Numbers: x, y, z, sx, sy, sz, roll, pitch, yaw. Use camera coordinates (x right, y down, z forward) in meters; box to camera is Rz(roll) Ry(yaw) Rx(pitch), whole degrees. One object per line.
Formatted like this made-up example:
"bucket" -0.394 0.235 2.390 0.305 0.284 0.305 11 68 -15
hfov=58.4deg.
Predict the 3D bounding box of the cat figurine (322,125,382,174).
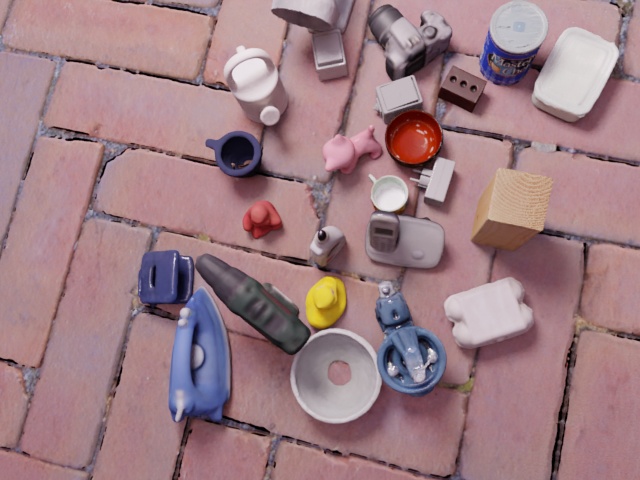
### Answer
"cat figurine" 0.056 -0.179 1.107 0.128 0.118 0.067 -34 78 0

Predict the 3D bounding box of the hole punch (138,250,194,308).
"hole punch" -0.308 0.076 1.117 0.101 0.091 0.109 -1 80 6

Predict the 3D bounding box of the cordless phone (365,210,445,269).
"cordless phone" 0.153 -0.008 1.032 0.147 0.185 0.094 6 81 8

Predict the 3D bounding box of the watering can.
"watering can" -0.122 -0.303 1.109 0.172 0.194 0.101 43 88 11

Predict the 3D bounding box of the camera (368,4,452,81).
"camera" 0.171 -0.416 1.143 0.143 0.101 0.136 -35 78 0

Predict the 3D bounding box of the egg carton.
"egg carton" 0.309 0.136 1.050 0.150 0.069 0.107 -19 79 3

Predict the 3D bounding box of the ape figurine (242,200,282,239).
"ape figurine" -0.115 -0.044 1.116 0.077 0.092 0.076 13 82 9

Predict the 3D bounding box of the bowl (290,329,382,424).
"bowl" 0.032 0.250 1.058 0.167 0.075 0.167 -1 80 6

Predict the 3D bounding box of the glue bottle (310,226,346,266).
"glue bottle" 0.010 0.004 1.052 0.037 0.173 0.078 36 86 11

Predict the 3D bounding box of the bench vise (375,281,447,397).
"bench vise" 0.135 0.178 0.985 0.121 0.220 0.207 -37 78 -1

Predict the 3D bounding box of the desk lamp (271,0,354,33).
"desk lamp" -0.006 -0.486 1.117 0.117 0.213 0.203 16 82 9

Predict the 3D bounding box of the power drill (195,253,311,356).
"power drill" -0.110 0.116 1.029 0.229 0.208 0.076 38 86 11

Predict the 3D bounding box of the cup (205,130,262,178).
"cup" -0.166 -0.164 1.140 0.117 0.095 0.092 21 83 10

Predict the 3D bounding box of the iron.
"iron" -0.239 0.209 1.061 0.118 0.141 0.258 -4 80 6

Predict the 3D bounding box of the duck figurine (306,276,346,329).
"duck figurine" 0.008 0.116 1.078 0.077 0.086 0.105 21 83 10
